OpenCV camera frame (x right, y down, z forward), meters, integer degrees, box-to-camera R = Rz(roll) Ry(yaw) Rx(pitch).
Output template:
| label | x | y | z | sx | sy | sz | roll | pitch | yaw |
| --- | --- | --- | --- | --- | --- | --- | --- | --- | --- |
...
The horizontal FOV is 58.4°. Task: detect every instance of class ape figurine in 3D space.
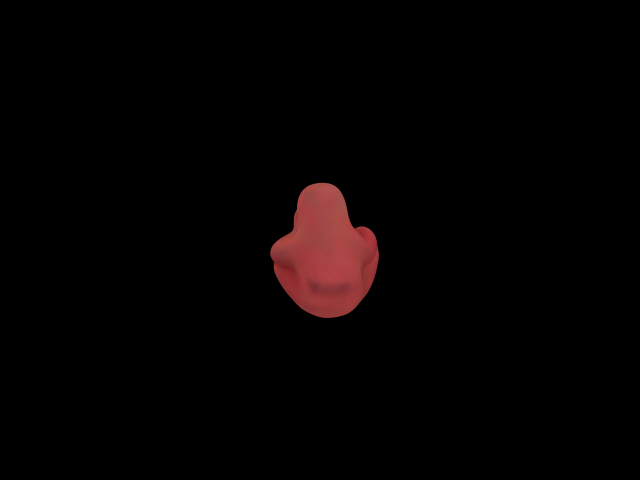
| label | x | y | z | sx | sy | sz | roll | pitch | yaw |
| --- | --- | --- | --- | --- | --- | --- | --- | --- | --- |
| ape figurine | 0.004 | 0.001 | 0.400 | 0.077 | 0.092 | 0.076 | 1 | 34 | 2 |
